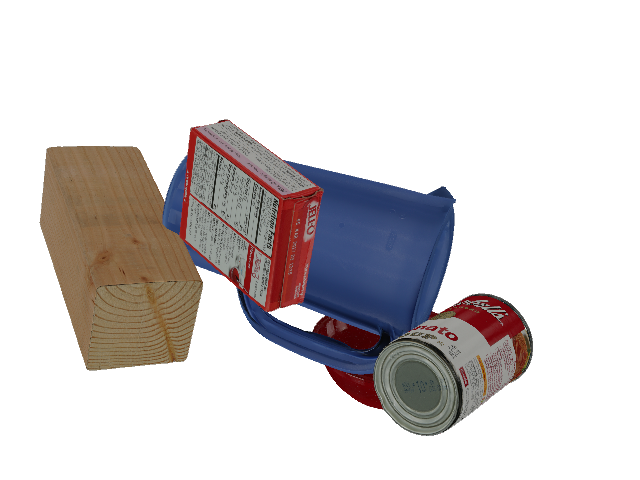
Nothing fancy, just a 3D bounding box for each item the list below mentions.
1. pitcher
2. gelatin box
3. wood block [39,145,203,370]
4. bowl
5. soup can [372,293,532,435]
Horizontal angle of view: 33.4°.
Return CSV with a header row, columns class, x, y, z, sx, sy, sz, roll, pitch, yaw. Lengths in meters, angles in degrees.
class,x,y,z,sx,sy,sz,roll,pitch,yaw
pitcher,-0.013,0.005,0.923,0.243,0.145,0.149,17,20,13
gelatin box,-0.040,-0.014,0.588,0.030,0.073,0.089,-18,41,-37
wood block,-0.181,0.008,0.942,0.090,0.091,0.206,-3,37,-26
bowl,0.070,0.123,1.076,0.162,0.055,0.162,2,25,-1
soup can,0.090,0.082,0.719,0.069,0.068,0.102,0,14,38
